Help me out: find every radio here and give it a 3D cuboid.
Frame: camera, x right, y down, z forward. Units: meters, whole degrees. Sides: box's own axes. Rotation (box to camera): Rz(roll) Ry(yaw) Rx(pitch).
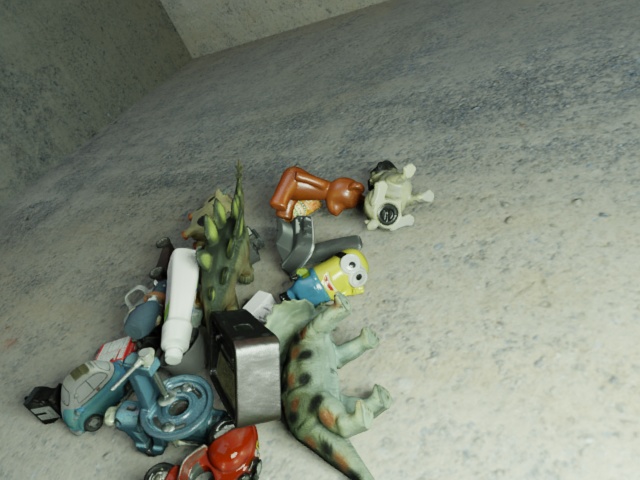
[{"bbox_3d":[-0.129,0.196,0.877,0.073,0.131,0.230,-3,7,-22],"label":"radio"}]

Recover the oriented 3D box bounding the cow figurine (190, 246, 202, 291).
[{"bbox_3d":[-0.303,0.067,1.306,0.098,0.068,0.167,-17,36,7],"label":"cow figurine"}]

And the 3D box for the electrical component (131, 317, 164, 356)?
[{"bbox_3d":[-0.359,0.205,1.159,0.102,0.078,0.045,1,18,29],"label":"electrical component"}]

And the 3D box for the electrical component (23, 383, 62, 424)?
[{"bbox_3d":[-0.572,0.341,1.116,0.119,0.074,0.048,-11,34,17],"label":"electrical component"}]

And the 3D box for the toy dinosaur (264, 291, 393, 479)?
[{"bbox_3d":[-0.002,0.224,0.823,0.192,0.131,0.405,-33,36,25],"label":"toy dinosaur"}]

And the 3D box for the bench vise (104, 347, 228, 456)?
[{"bbox_3d":[-0.266,0.256,0.870,0.224,0.240,0.129,9,42,22],"label":"bench vise"}]

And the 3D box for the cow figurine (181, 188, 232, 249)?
[{"bbox_3d":[-0.297,-0.067,1.477,0.127,0.085,0.195,-25,29,16],"label":"cow figurine"}]

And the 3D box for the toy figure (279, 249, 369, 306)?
[{"bbox_3d":[0.010,0.078,1.044,0.180,0.082,0.089,-29,34,3],"label":"toy figure"}]

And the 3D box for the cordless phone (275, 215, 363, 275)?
[{"bbox_3d":[-0.002,-0.004,1.189,0.184,0.088,0.147,-12,33,5],"label":"cordless phone"}]

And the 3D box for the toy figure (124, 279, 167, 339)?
[{"bbox_3d":[-0.353,0.141,1.129,0.058,0.064,0.154,-40,14,34],"label":"toy figure"}]

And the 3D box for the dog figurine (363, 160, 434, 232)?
[{"bbox_3d":[0.137,-0.096,1.196,0.172,0.121,0.191,-32,18,-12],"label":"dog figurine"}]

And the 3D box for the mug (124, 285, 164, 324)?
[{"bbox_3d":[-0.400,0.159,1.221,0.107,0.109,0.081,-35,29,13],"label":"mug"}]

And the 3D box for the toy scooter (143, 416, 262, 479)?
[{"bbox_3d":[-0.155,0.352,0.784,0.184,0.075,0.135,-29,49,-19],"label":"toy scooter"}]

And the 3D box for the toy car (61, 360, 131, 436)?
[{"bbox_3d":[-0.451,0.295,1.065,0.161,0.102,0.109,-44,36,-20],"label":"toy car"}]

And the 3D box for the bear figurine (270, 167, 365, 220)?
[{"bbox_3d":[0.000,-0.095,1.245,0.196,0.120,0.132,19,80,7],"label":"bear figurine"}]

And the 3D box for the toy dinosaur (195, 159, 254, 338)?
[{"bbox_3d":[-0.194,0.021,1.139,0.105,0.198,0.472,1,44,-4],"label":"toy dinosaur"}]

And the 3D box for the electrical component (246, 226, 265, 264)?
[{"bbox_3d":[-0.203,0.025,1.300,0.134,0.058,0.115,-31,34,-5],"label":"electrical component"}]

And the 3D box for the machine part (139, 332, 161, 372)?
[{"bbox_3d":[-0.344,0.237,1.067,0.084,0.039,0.139,-57,23,5],"label":"machine part"}]

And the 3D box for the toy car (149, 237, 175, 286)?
[{"bbox_3d":[-0.388,0.071,1.343,0.053,0.089,0.202,-22,34,3],"label":"toy car"}]
